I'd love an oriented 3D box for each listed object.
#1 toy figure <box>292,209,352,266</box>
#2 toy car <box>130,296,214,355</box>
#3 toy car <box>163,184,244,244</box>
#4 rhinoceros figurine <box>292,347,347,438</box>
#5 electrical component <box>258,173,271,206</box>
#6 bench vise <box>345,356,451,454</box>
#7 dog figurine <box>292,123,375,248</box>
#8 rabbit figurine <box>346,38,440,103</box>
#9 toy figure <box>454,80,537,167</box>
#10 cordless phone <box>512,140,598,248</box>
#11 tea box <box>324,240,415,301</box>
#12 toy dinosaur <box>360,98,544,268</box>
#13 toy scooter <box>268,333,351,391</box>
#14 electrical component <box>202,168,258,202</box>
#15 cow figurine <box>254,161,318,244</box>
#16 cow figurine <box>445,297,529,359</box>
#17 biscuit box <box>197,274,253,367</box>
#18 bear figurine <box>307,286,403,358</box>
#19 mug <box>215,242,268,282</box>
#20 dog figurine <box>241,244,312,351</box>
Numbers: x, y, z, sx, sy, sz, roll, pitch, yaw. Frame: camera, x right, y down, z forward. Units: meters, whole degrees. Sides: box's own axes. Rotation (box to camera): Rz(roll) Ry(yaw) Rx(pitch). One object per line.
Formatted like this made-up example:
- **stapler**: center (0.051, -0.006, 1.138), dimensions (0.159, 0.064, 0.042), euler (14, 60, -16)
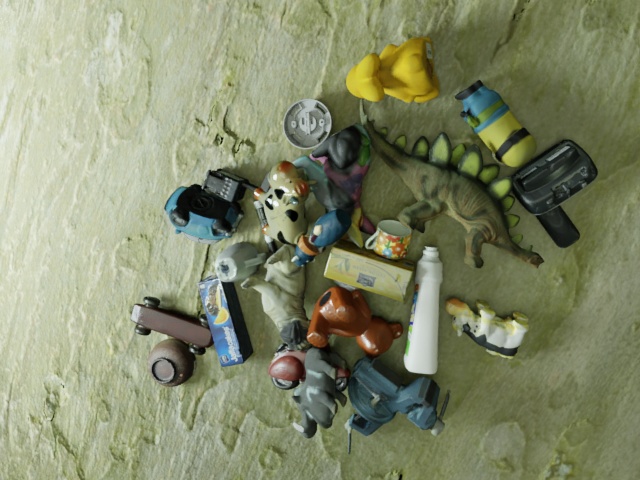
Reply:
- **toy figure**: center (-0.001, -0.002, 1.056), dimensions (0.064, 0.058, 0.154), euler (31, 129, -24)
- **toy car**: center (-0.333, 0.193, 1.232), dimensions (0.202, 0.053, 0.089), euler (17, 98, 4)
- **toy car**: center (-0.249, -0.043, 1.156), dimensions (0.162, 0.109, 0.102), euler (19, 138, -1)
- **rhinoceros figurine**: center (-0.006, 0.315, 1.098), dimensions (0.112, 0.073, 0.190), euler (11, 102, 19)
- **electrical component**: center (-0.096, -0.111, 1.127), dimensions (0.021, 0.063, 0.094), euler (24, 90, 28)
- **bench vise**: center (0.139, 0.355, 1.138), dimensions (0.223, 0.129, 0.240), euler (30, 126, -7)
- **dog figurine**: center (0.059, -0.098, 1.073), dimensions (0.191, 0.108, 0.219), euler (-28, 98, 34)
- **rabbit figurine**: center (0.126, -0.305, 1.020), dimensions (0.173, 0.162, 0.121), euler (-2, 112, 29)
- **toy figure**: center (0.330, -0.216, 1.011), dimensions (0.082, 0.089, 0.180), euler (-35, 94, 20)
- **cordless phone**: center (0.469, -0.081, 1.023), dimensions (0.146, 0.089, 0.184), euler (-36, 102, 14)
- **tea box**: center (0.103, 0.059, 1.099), dimensions (0.170, 0.098, 0.068), euler (17, 103, 10)
- **toy dinosaur**: center (0.242, -0.097, 1.049), dimensions (0.471, 0.105, 0.198), euler (34, 98, 5)
- **toy scooter**: center (-0.024, 0.258, 1.168), dimensions (0.184, 0.075, 0.135), euler (2, 106, 9)
- **electrical component**: center (-0.181, -0.110, 1.141), dimensions (0.119, 0.075, 0.047), euler (24, 104, 3)
- **cow figurine**: center (-0.064, -0.069, 1.059), dimensions (0.127, 0.085, 0.194), euler (30, 144, 32)
- **cow figurine**: center (0.330, 0.178, 1.094), dimensions (0.167, 0.068, 0.098), euler (17, 108, 9)
- **biscuit box**: center (-0.211, 0.177, 1.201), dimensions (0.059, 0.063, 0.202), euler (-13, 96, 15)
- **bear figurine**: center (0.078, 0.186, 1.093), dimensions (0.195, 0.132, 0.120), euler (42, 110, -17)
- **mug**: center (-0.170, 0.053, 1.148), dimensions (0.110, 0.107, 0.080), euler (-5, 100, 14)
- **dog figurine**: center (-0.050, 0.116, 1.129), dimensions (0.172, 0.121, 0.190), euler (-45, 90, 1)
